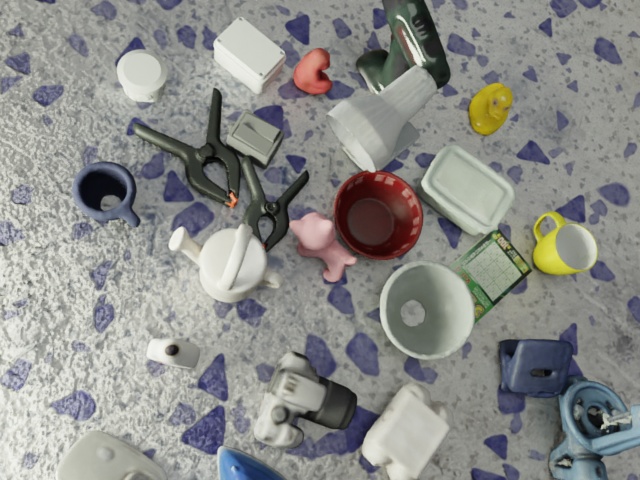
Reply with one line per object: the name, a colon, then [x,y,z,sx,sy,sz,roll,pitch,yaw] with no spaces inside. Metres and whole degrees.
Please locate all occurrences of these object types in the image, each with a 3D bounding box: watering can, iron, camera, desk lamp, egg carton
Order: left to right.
watering can: [-0.138,0.033,0.863,0.173,0.194,0.101,0,77,-12]
iron: [-0.066,0.410,0.817,0.119,0.141,0.258,-36,87,-18]
camera: [-0.017,0.259,0.885,0.137,0.100,0.143,23,73,-6]
desk lamp: [0.101,-0.195,0.961,0.203,0.213,0.118,-41,88,-18]
egg carton: [0.142,0.312,0.925,0.107,0.069,0.150,40,72,-1]

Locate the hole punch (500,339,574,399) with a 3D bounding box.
hole punch: [0.375,0.221,0.987,0.109,0.091,0.101,4,76,-11]

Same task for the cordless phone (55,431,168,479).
cordless phone: [-0.284,0.330,0.765,0.147,0.185,0.094,31,72,-4]

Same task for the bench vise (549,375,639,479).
bench vise: [0.466,0.323,0.915,0.122,0.219,0.207,-7,78,-14]

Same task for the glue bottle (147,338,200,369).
glue bottle: [-0.213,0.162,0.827,0.078,0.173,0.037,11,75,-9]

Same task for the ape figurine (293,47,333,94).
ape figurine: [-0.006,-0.310,1.028,0.076,0.092,0.078,0,77,-12]

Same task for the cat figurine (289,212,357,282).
cat figurine: [0.009,0.003,0.943,0.128,0.117,0.067,40,72,-1]

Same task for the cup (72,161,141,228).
cup: [-0.321,-0.057,0.896,0.118,0.095,0.092,45,72,1]

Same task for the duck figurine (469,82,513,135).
duck figurine: [0.338,-0.263,1.096,0.077,0.086,0.105,23,73,-6]

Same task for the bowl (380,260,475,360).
bowl: [0.173,0.121,0.974,0.167,0.074,0.167,3,76,-12]

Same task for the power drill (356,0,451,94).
power drill: [0.135,-0.345,1.007,0.076,0.208,0.229,-29,84,-17]
